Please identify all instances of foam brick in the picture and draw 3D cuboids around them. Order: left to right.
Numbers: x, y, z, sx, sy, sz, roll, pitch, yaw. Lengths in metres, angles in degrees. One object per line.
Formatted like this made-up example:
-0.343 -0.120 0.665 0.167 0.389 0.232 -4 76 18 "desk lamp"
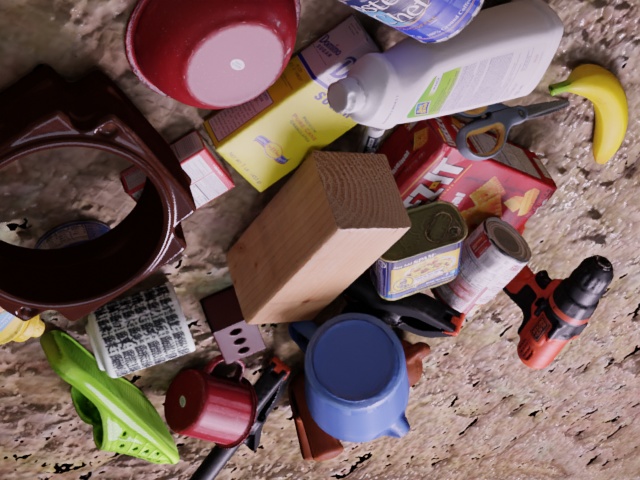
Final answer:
-0.101 0.099 1.238 0.053 0.051 0.078 -23 145 -5 "foam brick"

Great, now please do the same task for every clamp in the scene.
-0.090 0.236 1.407 0.210 0.036 0.164 -59 166 21 "clamp"
0.082 0.080 1.217 0.039 0.172 0.120 -64 160 -16 "clamp"

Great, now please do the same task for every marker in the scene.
0.048 -0.095 1.088 0.020 0.020 0.121 -19 166 -12 "marker"

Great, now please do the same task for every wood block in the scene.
-0.007 0.002 1.105 0.090 0.090 0.206 -1 151 -34 "wood block"

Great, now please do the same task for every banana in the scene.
0.317 -0.150 1.216 0.070 0.037 0.197 -29 146 18 "banana"

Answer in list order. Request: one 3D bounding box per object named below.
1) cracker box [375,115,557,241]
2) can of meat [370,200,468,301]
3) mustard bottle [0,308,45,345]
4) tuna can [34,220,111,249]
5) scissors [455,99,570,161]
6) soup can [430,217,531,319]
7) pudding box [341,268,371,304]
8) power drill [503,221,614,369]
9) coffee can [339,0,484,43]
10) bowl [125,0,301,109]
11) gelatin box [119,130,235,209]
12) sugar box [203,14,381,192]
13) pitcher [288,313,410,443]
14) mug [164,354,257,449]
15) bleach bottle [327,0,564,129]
0.141 -0.046 1.197 0.213 0.072 0.164 15 128 -43 "cracker box"
0.102 0.013 1.140 0.102 0.057 0.084 -17 146 -9 "can of meat"
-0.337 0.057 1.026 0.096 0.058 0.191 -41 143 10 "mustard bottle"
-0.240 0.021 1.065 0.086 0.034 0.086 -17 143 -14 "tuna can"
0.198 -0.148 1.142 0.201 0.096 0.016 -37 -173 -41 "scissors"
0.179 0.031 1.197 0.068 0.068 0.102 9 133 -40 "soup can"
0.073 0.061 1.276 0.090 0.039 0.113 11 156 24 "pudding box"
0.259 0.035 1.278 0.057 0.188 0.185 -2 139 -29 "power drill"
0.060 -0.233 0.883 0.140 0.103 0.103 15 127 -44 "coffee can"
-0.082 -0.166 0.917 0.162 0.055 0.162 -18 144 -14 "bowl"
-0.138 -0.058 1.038 0.089 0.030 0.073 -30 145 5 "gelatin box"
-0.014 -0.127 1.018 0.176 0.048 0.093 -33 145 10 "sugar box"
0.033 0.153 1.244 0.149 0.145 0.243 -1 164 3 "pitcher"
-0.133 0.195 1.318 0.081 0.093 0.117 22 95 -42 "mug"
0.112 -0.161 0.989 0.250 0.068 0.103 -19 144 -36 "bleach bottle"
